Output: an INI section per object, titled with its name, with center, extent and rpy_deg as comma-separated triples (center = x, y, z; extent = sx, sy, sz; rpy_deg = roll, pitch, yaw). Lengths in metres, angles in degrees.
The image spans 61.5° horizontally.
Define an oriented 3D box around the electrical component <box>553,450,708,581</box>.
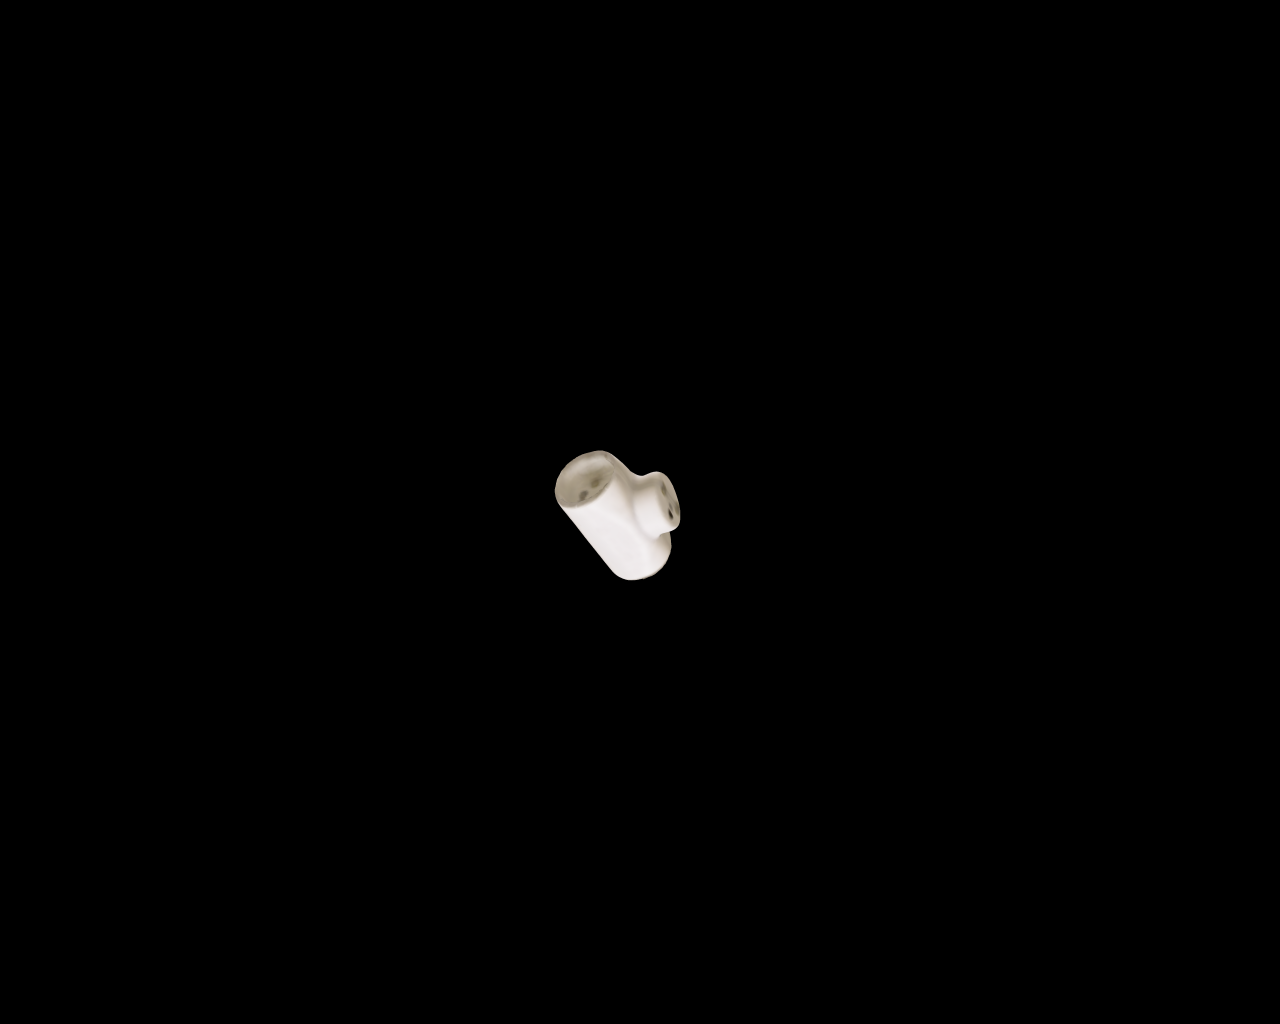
[electrical component]
center = 0.001, -0.003, 0.650
extent = 0.079, 0.044, 0.077
rpy_deg = -19, -46, 19
